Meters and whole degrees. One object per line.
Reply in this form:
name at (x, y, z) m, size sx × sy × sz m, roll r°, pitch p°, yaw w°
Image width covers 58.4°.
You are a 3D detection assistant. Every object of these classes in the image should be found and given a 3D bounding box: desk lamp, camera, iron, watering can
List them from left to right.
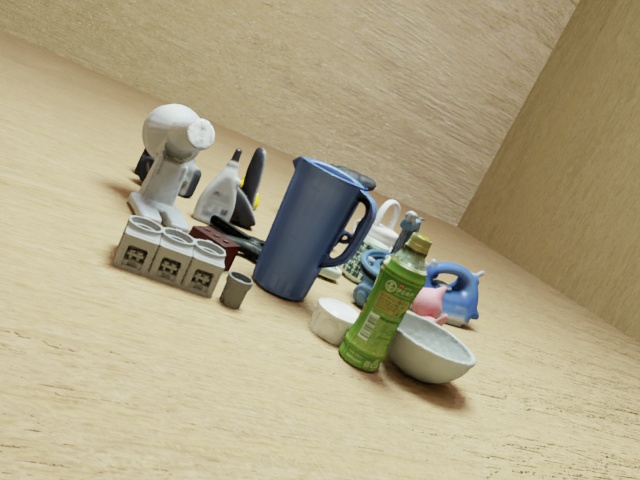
camera at (-0.358, -0.171, 1.304) m, size 0.143 × 0.101 × 0.137 m, roll 30°, pitch 12°, yaw 15°
desk lamp at (-0.278, -0.147, 1.098) m, size 0.118 × 0.213 × 0.202 m, roll 18°, pitch 15°, yaw -35°
watering can at (0.161, -0.011, 1.490) m, size 0.172 × 0.194 × 0.101 m, roll 29°, pitch 12°, yaw 14°
iron at (0.286, 0.109, 1.371) m, size 0.259 × 0.141 × 0.118 m, roll 18°, pitch 14°, yaw -33°

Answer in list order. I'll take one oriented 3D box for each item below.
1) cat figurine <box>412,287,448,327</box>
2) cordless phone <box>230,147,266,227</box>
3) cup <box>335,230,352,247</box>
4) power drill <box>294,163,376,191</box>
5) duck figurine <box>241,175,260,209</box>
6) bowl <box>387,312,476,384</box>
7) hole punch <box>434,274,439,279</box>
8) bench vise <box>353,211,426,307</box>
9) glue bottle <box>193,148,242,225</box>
cat figurine at (0.215, 0.144, 1.130) m, size 0.067 × 0.118 × 0.127 m, roll 22°, pitch 12°, yaw -17°
cordless phone at (-0.170, -0.135, 1.343) m, size 0.094 × 0.185 × 0.147 m, roll 20°, pitch 13°, yaw -27°
cup at (0.012, 0.005, 1.351) m, size 0.118 × 0.095 × 0.091 m, roll 21°, pitch 13°, yaw -25°
power drill at (0.018, -0.118, 1.609) m, size 0.230 × 0.208 × 0.075 m, roll 23°, pitch 12°, yaw -15°
duck figurine at (-0.194, -0.132, 1.519) m, size 0.077 × 0.086 × 0.105 m, roll 34°, pitch 14°, yaw 31°
bowl at (0.169, 0.188, 0.952) m, size 0.167 × 0.075 × 0.167 m, roll 25°, pitch 12°, yaw -5°
hole punch at (0.252, 0.088, 1.509) m, size 0.108 × 0.091 × 0.101 m, roll 28°, pitch 12°, yaw 8°
bench vise at (0.156, 0.035, 1.223) m, size 0.121 × 0.220 × 0.208 m, roll 27°, pitch 12°, yaw 6°
glue bottle at (-0.203, -0.113, 1.211) m, size 0.078 × 0.173 × 0.037 m, roll 21°, pitch 13°, yaw -21°
